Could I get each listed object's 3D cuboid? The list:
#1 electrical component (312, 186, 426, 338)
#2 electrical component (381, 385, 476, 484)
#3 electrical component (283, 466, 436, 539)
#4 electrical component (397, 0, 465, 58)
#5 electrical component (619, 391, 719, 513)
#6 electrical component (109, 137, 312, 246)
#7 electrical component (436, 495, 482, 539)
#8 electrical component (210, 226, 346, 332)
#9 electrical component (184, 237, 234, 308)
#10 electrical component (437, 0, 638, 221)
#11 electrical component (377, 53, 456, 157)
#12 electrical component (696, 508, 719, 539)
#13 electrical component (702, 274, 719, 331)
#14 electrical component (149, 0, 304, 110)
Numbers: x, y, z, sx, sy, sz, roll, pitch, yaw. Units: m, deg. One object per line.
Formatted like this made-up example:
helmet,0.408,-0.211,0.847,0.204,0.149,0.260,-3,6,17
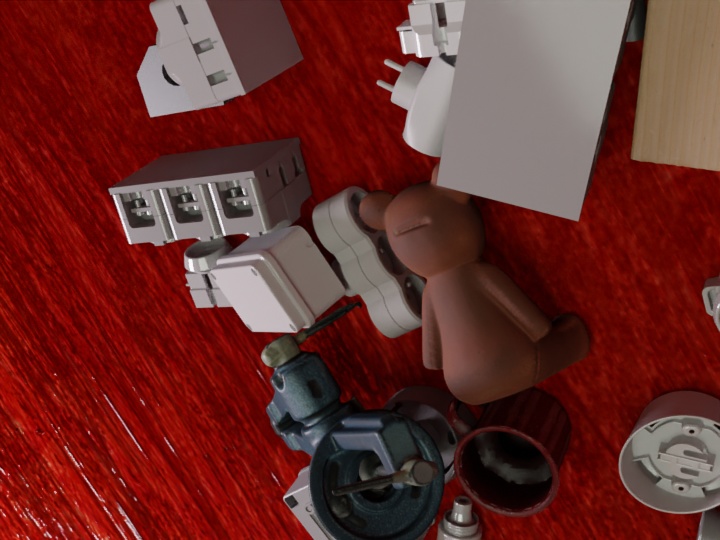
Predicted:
electrical component,0.000,0.000,0.949,0.074,0.052,0.138,-26,102,32
electrical component,0.060,0.158,1.009,0.099,0.064,0.099,6,103,25
electrical component,0.000,0.234,1.065,0.109,0.056,0.108,-31,99,33
electrical component,0.066,-0.198,0.816,0.078,0.058,0.057,1,118,24
electrical component,0.271,0.152,0.894,0.099,0.064,0.099,11,119,20
electrical component,-0.130,-0.066,0.953,0.150,0.089,0.061,-4,113,26
electrical component,0.097,0.248,1.036,0.048,0.048,0.062,11,112,19
electrical component,-0.075,0.011,0.954,0.078,0.057,0.113,56,155,-15
electrical component,-0.138,0.002,1.018,0.066,0.048,0.055,-3,121,26
electrical component,0.125,-0.141,0.748,0.105,0.060,0.186,16,122,14
electrical component,0.051,-0.142,0.859,0.079,0.043,0.077,28,123,10
electrical component,0.320,0.230,0.923,0.055,0.045,0.045,13,119,18
electrical component,0.302,0.025,0.821,0.078,0.057,0.058,-9,111,28
electrical component,-0.127,-0.233,0.858,0.060,0.105,0.186,-13,109,29
